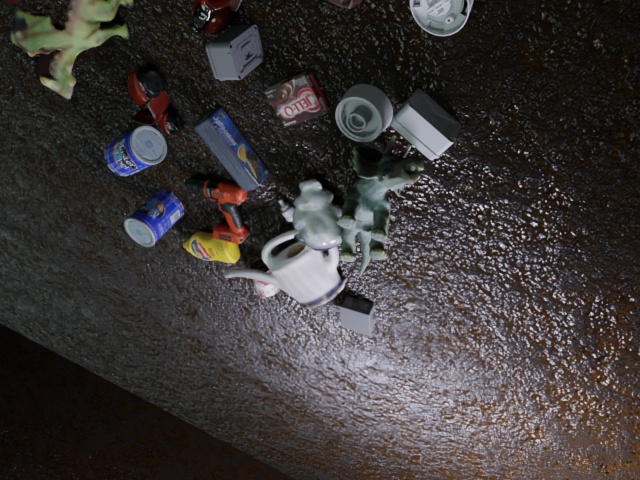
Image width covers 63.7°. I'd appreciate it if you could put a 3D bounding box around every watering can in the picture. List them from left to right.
[{"bbox_3d":[-0.081,0.091,1.375,0.344,0.106,0.222,-27,111,30],"label":"watering can"}]

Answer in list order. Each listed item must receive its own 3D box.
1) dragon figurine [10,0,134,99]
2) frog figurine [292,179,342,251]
[{"bbox_3d":[-0.525,-0.466,1.075,0.122,0.247,0.401,37,141,5],"label":"dragon figurine"},{"bbox_3d":[0.004,-0.060,1.195,0.137,0.125,0.156,-2,125,-8],"label":"frog figurine"}]
